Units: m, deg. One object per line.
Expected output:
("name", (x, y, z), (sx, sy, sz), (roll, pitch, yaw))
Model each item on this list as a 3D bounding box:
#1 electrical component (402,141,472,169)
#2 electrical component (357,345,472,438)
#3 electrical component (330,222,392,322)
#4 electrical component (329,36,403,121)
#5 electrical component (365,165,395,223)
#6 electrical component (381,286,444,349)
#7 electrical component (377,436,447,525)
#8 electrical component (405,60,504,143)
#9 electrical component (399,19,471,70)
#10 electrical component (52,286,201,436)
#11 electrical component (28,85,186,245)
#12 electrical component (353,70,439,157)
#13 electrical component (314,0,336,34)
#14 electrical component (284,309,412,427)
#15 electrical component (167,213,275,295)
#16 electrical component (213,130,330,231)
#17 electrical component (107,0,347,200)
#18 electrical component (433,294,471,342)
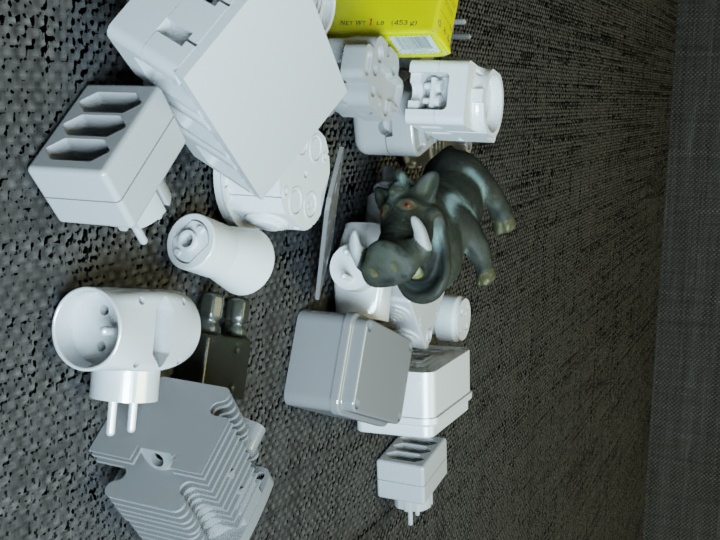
("electrical component", (0.070, -0.115, 0.978), (0.048, 0.062, 0.048), (5, 90, -67))
("electrical component", (0.048, 0.105, 0.955), (0.113, 0.078, 0.057), (-18, 108, -65))
("electrical component", (0.000, 0.000, 0.858), (0.079, 0.043, 0.077), (22, 73, -70))
("electrical component", (-0.008, -0.142, 0.797), (0.078, 0.057, 0.058), (30, 67, -65))
("electrical component", (0.023, -0.060, 0.918), (0.035, 0.035, 0.061), (49, 41, -60))
("electrical component", (0.041, 0.013, 0.950), (0.099, 0.048, 0.099), (68, 35, -53))
("electrical component", (0.050, 0.204, 1.020), (0.066, 0.047, 0.076), (-36, 127, -61))
("electrical component", (0.079, -0.132, 0.849), (0.089, 0.056, 0.050), (8, 88, -67))
("electrical component", (0.055, -0.203, 0.907), (0.065, 0.077, 0.047), (57, 44, -55))
("electrical component", (-0.126, 0.049, 0.580), (0.077, 0.043, 0.079), (6, 89, -67))
("electrical component", (-0.123, -0.047, 0.562), (0.076, 0.047, 0.065), (70, 34, -45))
("electrical component", (0.033, -0.131, 0.892), (0.095, 0.059, 0.053), (-45, 135, -56))
("electrical component", (-0.052, -0.175, 0.689), (0.078, 0.057, 0.058), (-57, 144, -48))
("electrical component", (-0.006, 0.078, 0.849), (0.113, 0.057, 0.078), (32, 66, -65))
("electrical component", (-0.088, -0.011, 0.662), (0.065, 0.044, 0.044), (23, 73, -61))
("electrical component", (-0.058, -0.064, 0.705), (0.080, 0.051, 0.080), (5, 90, -67))
("electrical component", (-0.071, -0.117, 0.602), (0.089, 0.062, 0.150), (-53, 160, -10))
("electrical component", (0.073, 0.045, 1.030), (0.045, 0.055, 0.045), (5, 90, -67))
